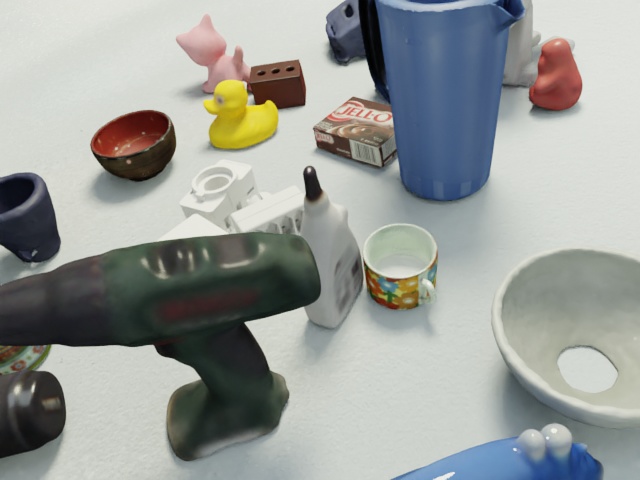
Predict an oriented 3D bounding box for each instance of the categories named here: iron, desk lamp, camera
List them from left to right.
[{"bbox_3d":[-0.297,0.162,0.477,0.137,0.101,0.143,-13,44,-1],"label":"camera"},{"bbox_3d":[0.083,0.173,0.358,0.258,0.142,0.118,-24,45,-12],"label":"iron"},{"bbox_3d":[0.258,-0.324,0.776,0.203,0.214,0.117,-38,49,-24],"label":"desk lamp"}]

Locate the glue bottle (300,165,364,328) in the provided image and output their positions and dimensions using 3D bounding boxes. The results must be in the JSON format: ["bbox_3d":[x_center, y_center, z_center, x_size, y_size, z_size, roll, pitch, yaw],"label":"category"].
[{"bbox_3d":[0.005,0.002,0.525,0.037,0.173,0.078,15,50,25],"label":"glue bottle"}]

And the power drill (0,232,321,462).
[{"bbox_3d":[-0.105,0.082,0.440,0.230,0.209,0.075,-19,44,-7],"label":"power drill"}]

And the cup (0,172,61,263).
[{"bbox_3d":[-0.356,-0.010,0.669,0.091,0.095,0.118,20,52,29],"label":"cup"}]

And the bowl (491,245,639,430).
[{"bbox_3d":[0.223,0.086,0.465,0.167,0.075,0.167,-6,44,6],"label":"bowl"}]

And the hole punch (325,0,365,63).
[{"bbox_3d":[0.058,-0.358,0.941,0.101,0.091,0.108,-13,44,-2],"label":"hole punch"}]

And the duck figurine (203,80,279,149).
[{"bbox_3d":[-0.113,-0.184,0.802,0.104,0.086,0.077,-14,44,-2],"label":"duck figurine"}]

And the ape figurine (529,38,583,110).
[{"bbox_3d":[0.305,-0.220,0.748,0.078,0.092,0.075,-38,50,-25],"label":"ape figurine"}]

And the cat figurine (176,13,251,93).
[{"bbox_3d":[-0.161,-0.291,0.899,0.127,0.118,0.067,25,55,32],"label":"cat figurine"}]

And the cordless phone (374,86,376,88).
[{"bbox_3d":[0.133,-0.302,0.801,0.093,0.185,0.148,30,57,35],"label":"cordless phone"}]
